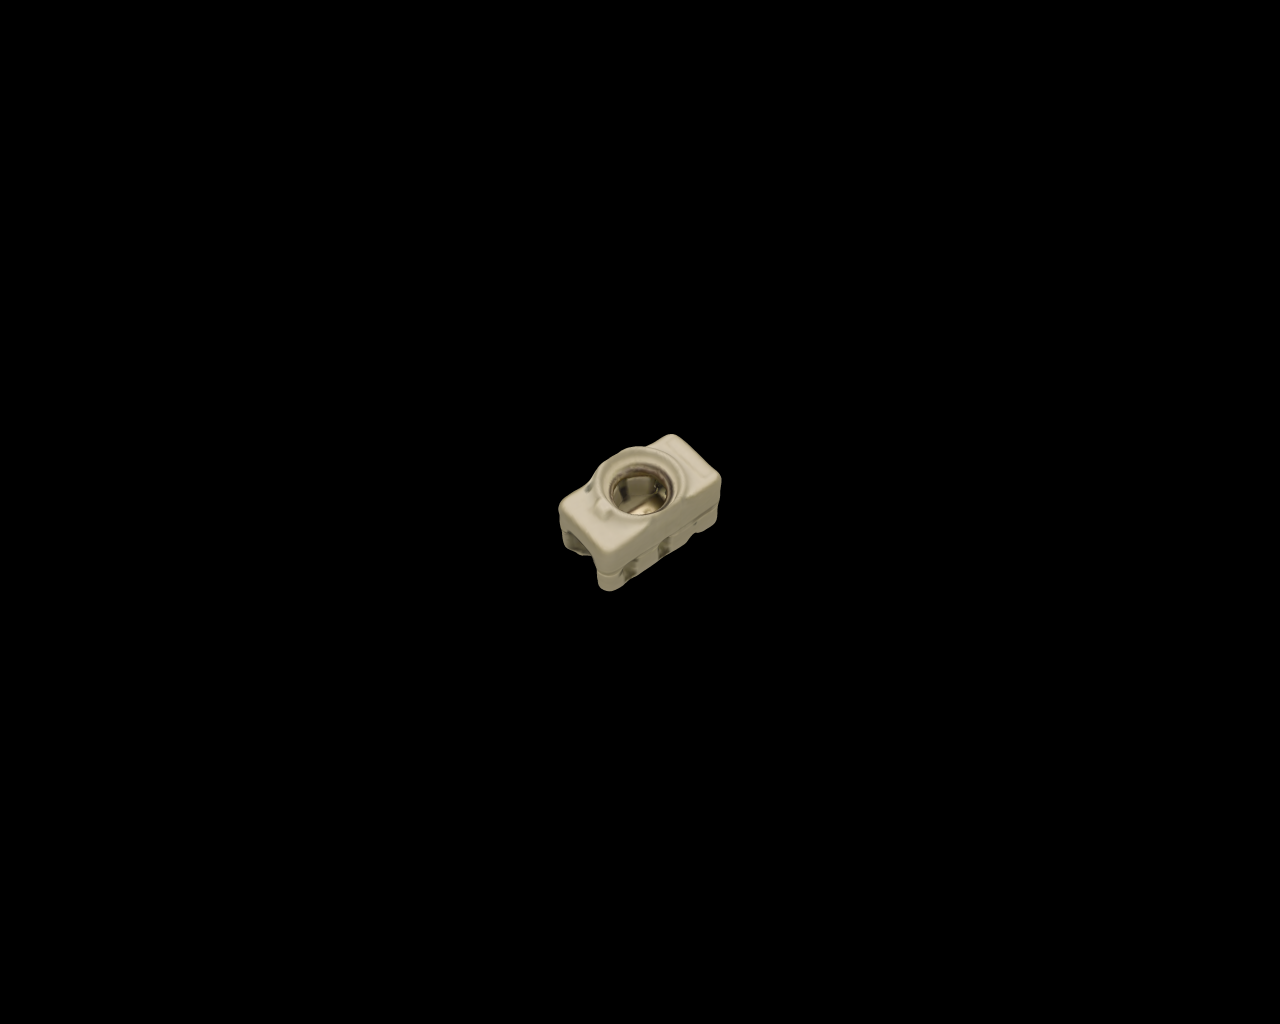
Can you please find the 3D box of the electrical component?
[{"bbox_3d":[0.001,-0.003,0.650,0.090,0.050,0.055,-33,-29,-21],"label":"electrical component"}]
